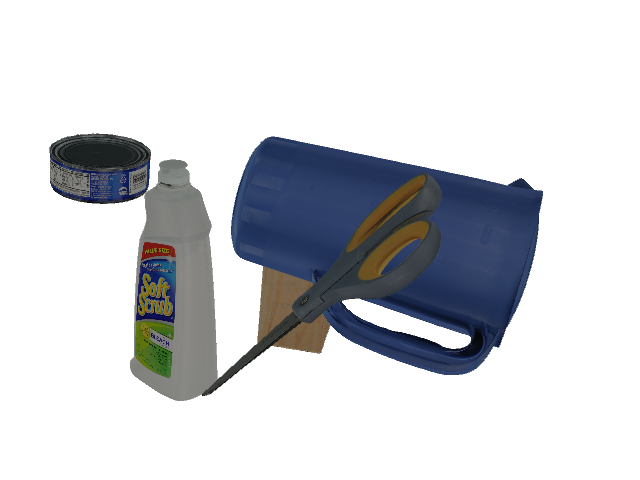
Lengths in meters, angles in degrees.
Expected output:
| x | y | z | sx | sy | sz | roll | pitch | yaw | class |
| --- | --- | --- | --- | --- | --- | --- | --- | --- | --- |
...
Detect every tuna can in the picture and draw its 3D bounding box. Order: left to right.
| x | y | z | sx | sy | sz | roll | pitch | yaw | class |
| --- | --- | --- | --- | --- | --- | --- | --- | --- | --- |
| -0.190 | -0.062 | 0.919 | 0.086 | 0.034 | 0.086 | 5 | 24 | -3 | tuna can |

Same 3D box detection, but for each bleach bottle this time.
| x | y | z | sx | sy | sz | roll | pitch | yaw | class |
| --- | --- | --- | --- | --- | --- | --- | --- | --- | --- |
| -0.154 | 0.036 | 1.103 | 0.067 | 0.251 | 0.103 | -21 | 33 | -40 | bleach bottle |

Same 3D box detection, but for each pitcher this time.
| x | y | z | sx | sy | sz | roll | pitch | yaw | class |
| --- | --- | --- | --- | --- | --- | --- | --- | --- | --- |
| 0.051 | 0.003 | 0.880 | 0.243 | 0.145 | 0.149 | 15 | 18 | 9 | pitcher |

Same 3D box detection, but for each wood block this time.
| x | y | z | sx | sy | sz | roll | pitch | yaw | class |
| --- | --- | --- | --- | --- | --- | --- | --- | --- | --- |
| -0.026 | 0.032 | 1.411 | 0.090 | 0.206 | 0.090 | 8 | 23 | 6 | wood block |

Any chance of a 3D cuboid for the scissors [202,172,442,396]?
| x | y | z | sx | sy | sz | roll | pitch | yaw | class |
| --- | --- | --- | --- | --- | --- | --- | --- | --- | --- |
| 0.003 | 0.041 | 0.638 | 0.016 | 0.202 | 0.096 | 41 | 5 | -21 | scissors |
